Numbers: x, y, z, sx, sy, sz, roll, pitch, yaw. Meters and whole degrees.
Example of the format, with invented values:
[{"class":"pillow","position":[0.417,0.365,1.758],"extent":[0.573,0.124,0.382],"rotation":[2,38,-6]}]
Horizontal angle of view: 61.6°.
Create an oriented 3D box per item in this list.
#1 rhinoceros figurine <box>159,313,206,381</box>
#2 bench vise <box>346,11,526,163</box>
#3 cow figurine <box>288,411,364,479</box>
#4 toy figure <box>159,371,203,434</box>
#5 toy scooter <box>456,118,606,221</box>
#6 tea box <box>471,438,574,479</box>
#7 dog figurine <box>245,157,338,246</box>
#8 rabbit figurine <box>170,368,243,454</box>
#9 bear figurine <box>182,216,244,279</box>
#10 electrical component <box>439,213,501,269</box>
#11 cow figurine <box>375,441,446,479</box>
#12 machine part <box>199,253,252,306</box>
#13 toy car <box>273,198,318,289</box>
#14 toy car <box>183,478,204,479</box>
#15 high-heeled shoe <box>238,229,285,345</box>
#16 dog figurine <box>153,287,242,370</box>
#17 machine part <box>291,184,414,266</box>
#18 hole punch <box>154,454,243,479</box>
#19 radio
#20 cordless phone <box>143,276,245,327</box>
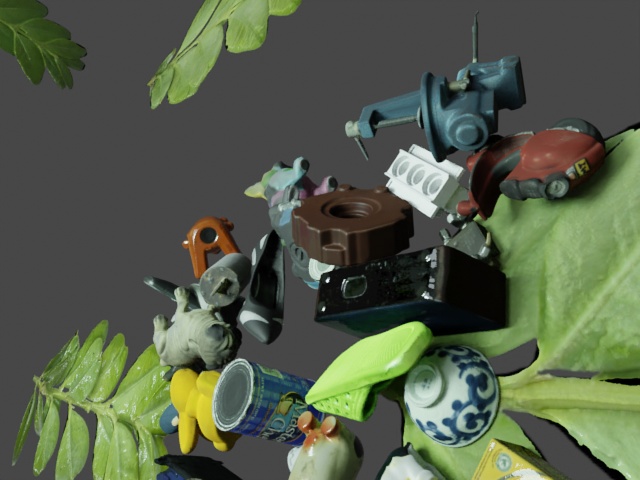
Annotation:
[{"class":"rhinoceros figurine","position":[-0.292,0.227,1.155],"extent":[0.112,0.073,0.190],"rotation":[-63,27,14]},{"class":"bench vise","position":[0.155,-0.186,0.745],"extent":[0.241,0.128,0.224],"rotation":[-7,45,24]},{"class":"cow figurine","position":[0.002,0.335,0.683],"extent":[0.085,0.127,0.195],"rotation":[-16,41,44]},{"class":"toy figure","position":[-0.261,0.325,1.076],"extent":[0.154,0.057,0.064],"rotation":[-46,44,16]},{"class":"toy scooter","position":[0.237,-0.078,0.647],"extent":[0.135,0.075,0.184],"rotation":[-48,27,-22]},{"class":"tea box","position":[0.179,0.290,0.506],"extent":[0.098,0.068,0.169],"rotation":[28,89,55]},{"class":"dog figurine","position":[-0.071,-0.072,1.051],"extent":[0.219,0.108,0.191],"rotation":[-8,64,56]},{"class":"rabbit figurine","position":[-0.203,0.294,0.968],"extent":[0.173,0.122,0.162],"rotation":[13,101,36]},{"class":"bear figurine","position":[-0.251,0.008,1.243],"extent":[0.196,0.120,0.132],"rotation":[172,77,-79]},{"class":"electrical component","position":[0.193,0.004,0.699],"extent":[0.078,0.045,0.102],"rotation":[-38,41,30]},{"class":"cow figurine","position":[0.079,0.322,0.617],"extent":[0.167,0.068,0.098],"rotation":[-59,29,0]},{"class":"machine part","position":[-0.178,0.074,1.040],"extent":[0.079,0.079,0.243],"rotation":[-58,3,7]},{"class":"toy car","position":[-0.002,-0.003,0.904],"extent":[0.103,0.161,0.109],"rotation":[-29,7,-32]},{"class":"toy car","position":[-0.123,0.397,0.768],"extent":[0.202,0.053,0.089],"rotation":[1,79,16]},{"class":"high-heeled shoe","position":[-0.087,0.077,0.975],"extent":[0.145,0.086,0.249],"rotation":[-64,23,13]},{"class":"dog figurine","position":[-0.224,0.194,0.959],"extent":[0.191,0.121,0.172],"rotation":[44,116,57]},{"class":"machine part","position":[0.046,-0.026,0.774],"extent":[0.180,0.179,0.056],"rotation":[40,141,55]},{"class":"hole punch","position":[-0.202,0.413,0.880],"extent":[0.116,0.142,0.092],"rotation":[17,85,44]},{"class":"radio","position":[0.106,0.076,0.690],"extent":[0.230,0.131,0.073],"rotation":[-19,55,46]},{"class":"cordless phone","position":[-0.262,0.118,1.102],"extent":[0.147,0.184,0.088],"rotation":[8,70,55]}]
